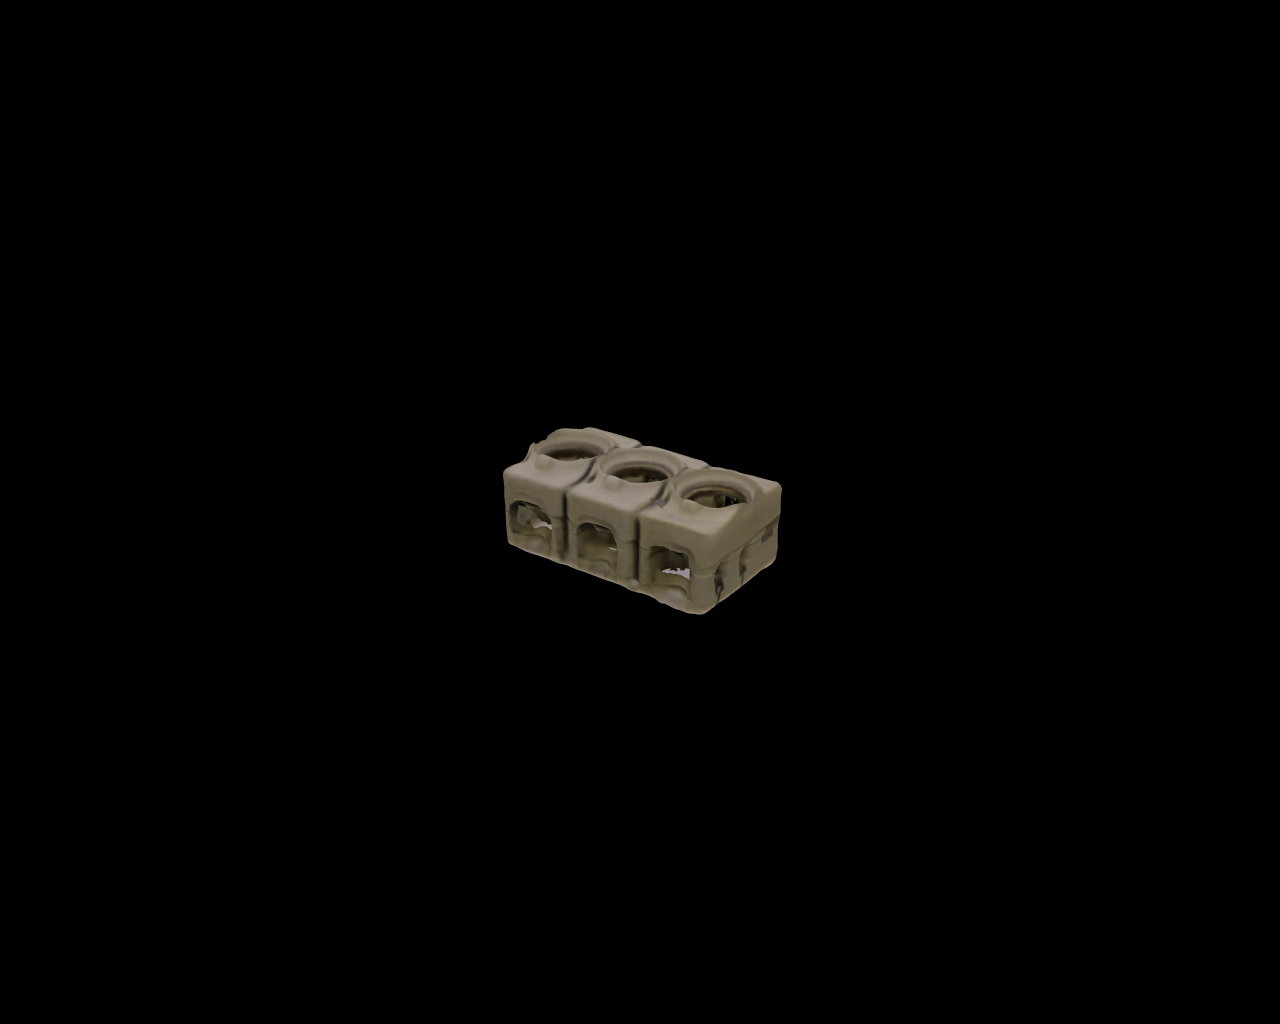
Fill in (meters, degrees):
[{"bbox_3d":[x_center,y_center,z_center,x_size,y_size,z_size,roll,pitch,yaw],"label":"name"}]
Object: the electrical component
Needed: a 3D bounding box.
[{"bbox_3d":[0.001,-0.003,0.650,0.150,0.061,0.090,18,32,31],"label":"electrical component"}]
